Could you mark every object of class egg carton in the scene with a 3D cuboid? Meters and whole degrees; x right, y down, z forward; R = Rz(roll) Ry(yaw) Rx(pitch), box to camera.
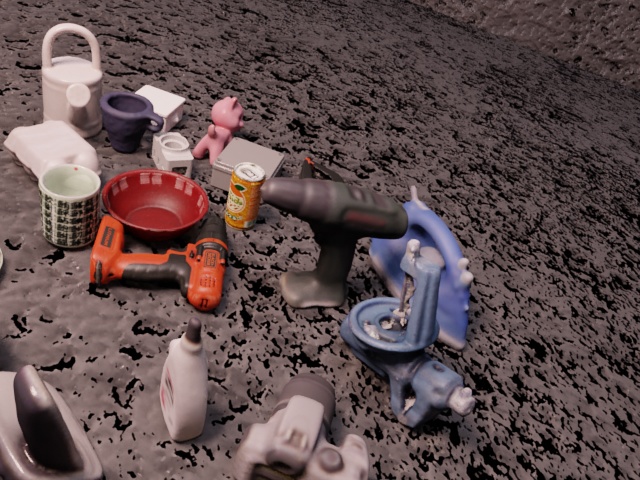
[{"bbox_3d":[-0.433,-0.136,0.936,0.150,0.069,0.107,37,41,23],"label":"egg carton"}]

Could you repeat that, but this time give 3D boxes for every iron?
[{"bbox_3d":[0.183,0.036,0.923,0.119,0.141,0.257,-6,44,-28],"label":"iron"}]

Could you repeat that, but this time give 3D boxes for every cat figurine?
[{"bbox_3d":[-0.188,-0.222,1.104,0.067,0.118,0.128,22,38,4],"label":"cat figurine"}]

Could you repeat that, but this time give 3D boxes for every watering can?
[{"bbox_3d":[-0.434,-0.282,1.014,0.172,0.194,0.101,40,43,25],"label":"watering can"}]

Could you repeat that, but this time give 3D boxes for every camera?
[{"bbox_3d":[-0.008,0.220,0.650,0.143,0.101,0.137,21,38,3],"label":"camera"}]

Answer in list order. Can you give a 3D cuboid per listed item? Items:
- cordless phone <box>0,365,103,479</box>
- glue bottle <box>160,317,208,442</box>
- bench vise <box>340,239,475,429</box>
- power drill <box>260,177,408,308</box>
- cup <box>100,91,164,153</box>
[{"bbox_3d":[-0.273,0.159,0.545,0.094,0.185,0.147,-23,54,-41],"label":"cordless phone"},{"bbox_3d":[-0.146,0.144,0.627,0.037,0.173,0.078,-9,45,-31],"label":"glue bottle"},{"bbox_3d":[0.131,0.117,0.738,0.207,0.220,0.122,33,40,18],"label":"bench vise"},{"bbox_3d":[0.008,0.003,0.836,0.230,0.208,0.075,0,41,-23],"label":"power drill"},{"bbox_3d":[-0.338,-0.204,1.039,0.117,0.095,0.092,21,38,4],"label":"cup"}]
